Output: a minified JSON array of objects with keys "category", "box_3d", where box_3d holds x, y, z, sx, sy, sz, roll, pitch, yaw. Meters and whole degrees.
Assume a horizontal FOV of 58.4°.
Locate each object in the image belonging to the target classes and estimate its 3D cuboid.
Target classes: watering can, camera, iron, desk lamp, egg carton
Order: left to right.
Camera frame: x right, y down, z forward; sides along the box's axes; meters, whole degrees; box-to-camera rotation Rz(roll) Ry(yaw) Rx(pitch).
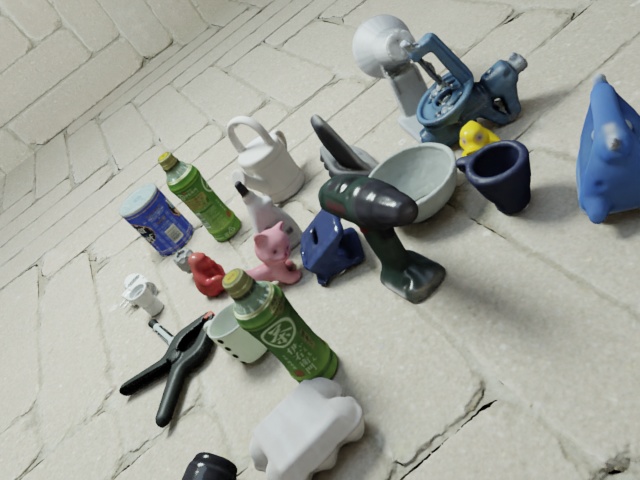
[{"category":"camera","box_3d":[-0.147,0.337,0.710,0.142,0.101,0.137,-10,43,32]},{"category":"watering can","box_3d":[-0.122,-0.172,1.192,0.100,0.195,0.173,-21,38,21]},{"category":"egg carton","box_3d":[-0.017,0.249,0.729,0.150,0.070,0.107,-44,36,-11]},{"category":"desk lamp","box_3d":[0.163,-0.322,1.104,0.118,0.214,0.202,-34,35,4]},{"category":"iron","box_3d":[0.392,-0.148,0.772,0.118,0.142,0.258,-15,41,28]}]

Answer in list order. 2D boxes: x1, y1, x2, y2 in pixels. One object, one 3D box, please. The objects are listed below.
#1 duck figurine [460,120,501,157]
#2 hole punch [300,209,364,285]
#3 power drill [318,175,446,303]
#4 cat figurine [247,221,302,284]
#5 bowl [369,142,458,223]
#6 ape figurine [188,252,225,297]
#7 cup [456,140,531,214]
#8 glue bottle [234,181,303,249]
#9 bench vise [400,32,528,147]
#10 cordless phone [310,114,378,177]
[{"category":"duck figurine","box_3d":[0.261,-0.159,0.945,0.077,0.086,0.104,-12,42,31]},{"category":"hole punch","box_3d":[0.009,0.003,0.969,0.101,0.091,0.108,-30,36,10]},{"category":"power drill","box_3d":[0.094,-0.010,0.809,0.076,0.209,0.228,-45,36,-11]},{"category":"cat figurine","box_3d":[-0.094,0.033,0.999,0.128,0.118,0.067,-39,35,-3]},{"category":"bowl","box_3d":[0.158,-0.082,0.954,0.167,0.075,0.167,-23,37,19]},{"category":"ape figurine","box_3d":[-0.215,0.060,1.095,0.076,0.092,0.077,-25,37,16]},{"category":"cup","box_3d":[0.263,-0.087,0.853,0.117,0.095,0.092,13,58,47]},{"category":"glue bottle","box_3d":[-0.102,-0.044,1.046,0.078,0.174,0.037,-39,35,-4]},{"category":"bench vise","box_3d":[0.238,-0.283,0.989,0.207,0.220,0.121,-36,35,1]},{"category":"cordless phone","box_3d":[0.035,-0.175,1.070,0.094,0.186,0.147,-35,35,3]}]
